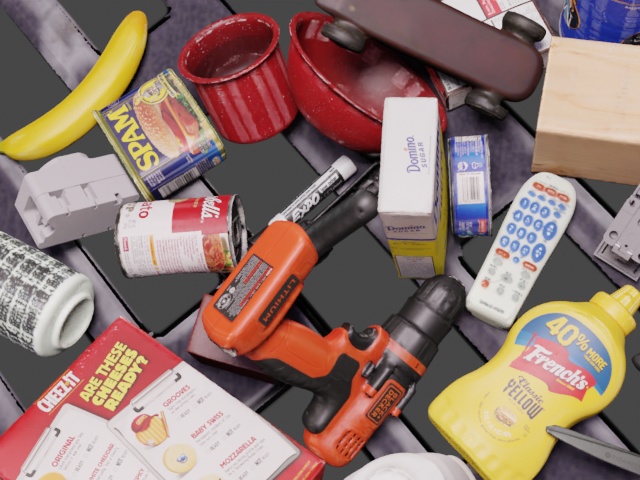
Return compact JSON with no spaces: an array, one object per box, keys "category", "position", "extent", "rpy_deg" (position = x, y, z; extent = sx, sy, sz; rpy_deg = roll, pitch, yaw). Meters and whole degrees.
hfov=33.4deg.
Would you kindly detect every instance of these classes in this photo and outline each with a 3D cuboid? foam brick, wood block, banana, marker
[{"category":"foam brick","position":[-0.064,0.085,0.896],"extent":[0.078,0.051,0.053],"rpy_deg":[16,76,13]},{"category":"wood block","position":[0.286,-0.099,0.881],"extent":[0.206,0.091,0.090],"rpy_deg":[9,73,11]},{"category":"banana","position":[-0.225,-0.134,0.996],"extent":[0.197,0.037,0.070],"rpy_deg":[-41,72,-5]},{"category":"marker","position":[-0.017,-0.029,0.936],"extent":[0.121,0.020,0.020],"rpy_deg":[-42,72,-11]}]

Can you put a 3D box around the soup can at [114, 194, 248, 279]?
[{"category":"soup can","position":[-0.119,-0.002,0.922],"extent":[0.102,0.068,0.068],"rpy_deg":[-4,72,7]}]

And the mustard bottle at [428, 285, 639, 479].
[{"category":"mustard bottle","position":[0.184,0.106,0.849],"extent":[0.191,0.058,0.096],"rpy_deg":[-42,73,-6]}]

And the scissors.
[{"category":"scissors","position":[0.279,0.168,0.817],"extent":[0.202,0.016,0.096],"rpy_deg":[36,73,4]}]

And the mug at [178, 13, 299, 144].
[{"category":"mug","position":[-0.070,-0.146,0.947],"extent":[0.093,0.081,0.117],"rpy_deg":[-25,43,0]}]

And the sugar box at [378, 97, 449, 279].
[{"category":"sugar box","position":[0.077,-0.036,0.846],"extent":[0.048,0.176,0.093],"rpy_deg":[2,74,8]}]

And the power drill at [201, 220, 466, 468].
[{"category":"power drill","position":[0.015,0.067,0.827],"extent":[0.184,0.187,0.057],"rpy_deg":[-53,33,-7]}]

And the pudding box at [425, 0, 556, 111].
[{"category":"pudding box","position":[0.145,-0.180,0.956],"extent":[0.113,0.039,0.090],"rpy_deg":[-24,72,2]}]

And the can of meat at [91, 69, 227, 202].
[{"category":"can of meat","position":[-0.143,-0.093,0.962],"extent":[0.084,0.057,0.102],"rpy_deg":[-32,71,-5]}]

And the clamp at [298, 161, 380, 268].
[{"category":"clamp","position":[-0.006,0.001,0.879],"extent":[0.171,0.120,0.039],"rpy_deg":[-43,90,10]}]

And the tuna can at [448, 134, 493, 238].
[{"category":"tuna can","position":[0.125,-0.045,0.890],"extent":[0.034,0.086,0.086],"rpy_deg":[-3,72,8]}]

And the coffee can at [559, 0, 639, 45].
[{"category":"coffee can","position":[0.258,-0.212,0.895],"extent":[0.103,0.140,0.103],"rpy_deg":[-2,72,7]}]

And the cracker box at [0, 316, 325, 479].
[{"category":"cracker box","position":[-0.129,0.186,0.842],"extent":[0.214,0.072,0.164],"rpy_deg":[32,59,17]}]

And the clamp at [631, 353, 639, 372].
[{"category":"clamp","position":[0.362,0.082,0.840],"extent":[0.210,0.036,0.164],"rpy_deg":[34,77,14]}]

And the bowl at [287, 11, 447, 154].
[{"category":"bowl","position":[0.029,-0.124,0.917],"extent":[0.162,0.161,0.055],"rpy_deg":[48,120,18]}]

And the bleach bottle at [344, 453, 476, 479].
[{"category":"bleach bottle","position":[0.064,0.182,0.740],"extent":[0.102,0.251,0.068],"rpy_deg":[-23,71,0]}]
